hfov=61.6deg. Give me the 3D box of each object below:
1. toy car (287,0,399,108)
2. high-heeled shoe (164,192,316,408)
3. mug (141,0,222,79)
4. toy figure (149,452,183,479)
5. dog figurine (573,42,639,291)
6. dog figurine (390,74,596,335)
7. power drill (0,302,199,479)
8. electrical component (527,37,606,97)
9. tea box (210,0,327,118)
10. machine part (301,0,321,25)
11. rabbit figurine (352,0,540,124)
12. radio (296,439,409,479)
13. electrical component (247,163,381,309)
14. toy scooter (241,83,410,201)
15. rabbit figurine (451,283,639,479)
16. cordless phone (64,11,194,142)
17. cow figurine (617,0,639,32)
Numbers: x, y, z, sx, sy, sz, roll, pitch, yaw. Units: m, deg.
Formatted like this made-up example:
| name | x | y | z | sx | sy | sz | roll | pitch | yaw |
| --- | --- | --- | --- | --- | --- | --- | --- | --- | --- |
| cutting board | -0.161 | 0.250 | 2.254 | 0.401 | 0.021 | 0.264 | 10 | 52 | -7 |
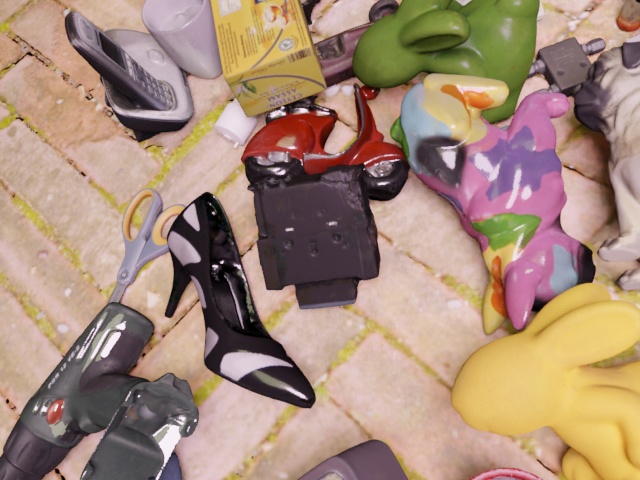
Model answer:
| name | x | y | z | sx | sy | sz | roll | pitch | yaw |
| --- | --- | --- | --- | --- | --- | --- | --- | --- | --- |
| toy car | 0.026 | -0.219 | 0.632 | 0.202 | 0.053 | 0.089 | -21 | 63 | 6 |
| high-heeled shoe | -0.073 | 0.048 | 0.524 | 0.249 | 0.086 | 0.145 | 23 | 91 | 36 |
| mug | -0.154 | -0.259 | 0.660 | 0.081 | 0.107 | 0.109 | 6 | 68 | 15 |
| toy figure | -0.154 | 0.274 | 0.485 | 0.064 | 0.057 | 0.154 | -6 | 73 | 19 |
| dog figurine | 0.303 | -0.062 | 0.463 | 0.121 | 0.172 | 0.190 | -16 | 55 | 35 |
| dog figurine | 0.152 | -0.027 | 0.491 | 0.192 | 0.108 | 0.219 | 9 | 75 | -2 |
| power drill | -0.211 | 0.175 | 0.496 | 0.207 | 0.086 | 0.232 | 0 | 56 | 52 |
| electrical component | 0.264 | -0.181 | 0.573 | 0.094 | 0.021 | 0.063 | -20 | 66 | 5 |
| tea box | -0.061 | -0.230 | 0.597 | 0.098 | 0.068 | 0.170 | -17 | 61 | 9 |
| machine part | -0.061 | -0.276 | 0.683 | 0.084 | 0.039 | 0.139 | 29 | 77 | 13 |
| rabbit figurine | 0.118 | -0.187 | 0.532 | 0.170 | 0.159 | 0.121 | -6 | 77 | 0 |
| radio | -0.014 | 0.267 | 0.402 | 0.229 | 0.073 | 0.131 | -44 | 64 | 21 |
| electrical component | -0.001 | -0.002 | 0.523 | 0.115 | 0.058 | 0.134 | -9 | 103 | 13 |
| toy scooter | 0.009 | -0.112 | 0.582 | 0.184 | 0.075 | 0.135 | 4 | 71 | 12 |
| rabbit figurine | 0.187 | 0.115 | 0.389 | 0.173 | 0.122 | 0.162 | 15 | 100 | 8 |
| cordless phone | -0.234 | -0.212 | 0.621 | 0.089 | 0.184 | 0.146 | -24 | 66 | 9 |
| cow figurine | 0.392 | -0.221 | 0.500 | 0.085 | 0.127 | 0.195 | -44 | 64 | -2 |
